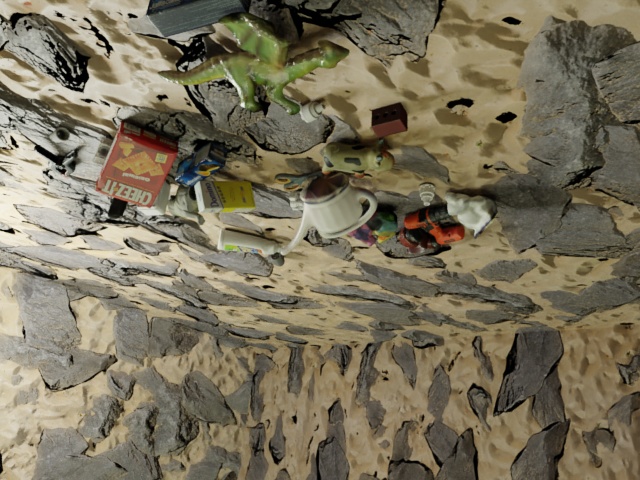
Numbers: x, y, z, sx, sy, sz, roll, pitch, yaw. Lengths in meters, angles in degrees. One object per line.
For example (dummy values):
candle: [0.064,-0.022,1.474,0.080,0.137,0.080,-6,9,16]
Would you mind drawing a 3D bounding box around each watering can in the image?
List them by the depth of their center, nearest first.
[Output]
watering can: [0.005,-0.079,1.572,0.347,0.106,0.220,-24,130,4]

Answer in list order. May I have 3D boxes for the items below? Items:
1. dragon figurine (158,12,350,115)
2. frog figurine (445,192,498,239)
dragon figurine: [-0.147,-0.375,1.046,0.410,0.124,0.238,5,156,-3]
frog figurine: [0.458,-0.100,1.584,0.160,0.124,0.135,41,166,9]
